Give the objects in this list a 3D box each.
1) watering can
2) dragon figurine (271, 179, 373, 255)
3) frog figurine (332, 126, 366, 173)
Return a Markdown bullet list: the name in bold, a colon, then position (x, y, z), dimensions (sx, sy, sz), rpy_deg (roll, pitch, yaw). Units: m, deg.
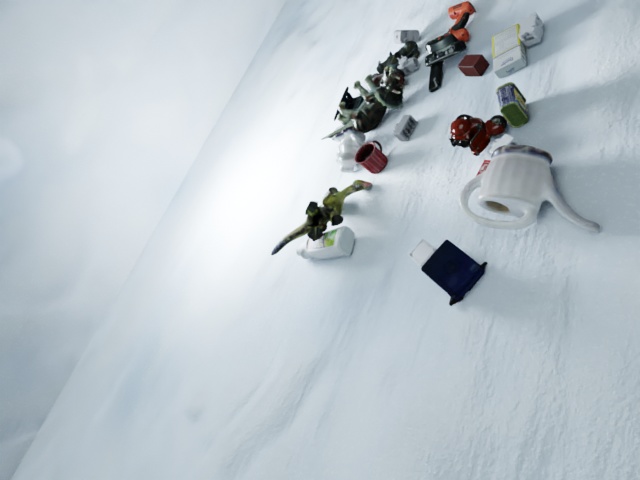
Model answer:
- **watering can**: position (0.510, -0.123, 1.254), dimensions (0.348, 0.102, 0.227), rpy_deg (9, 71, 42)
- **dragon figurine**: position (0.006, -0.092, 1.818), dimensions (0.407, 0.122, 0.245), rpy_deg (-34, 4, 13)
- **frog figurine**: position (0.120, -0.334, 1.953), dimensions (0.136, 0.123, 0.160), rpy_deg (-17, 83, 32)
